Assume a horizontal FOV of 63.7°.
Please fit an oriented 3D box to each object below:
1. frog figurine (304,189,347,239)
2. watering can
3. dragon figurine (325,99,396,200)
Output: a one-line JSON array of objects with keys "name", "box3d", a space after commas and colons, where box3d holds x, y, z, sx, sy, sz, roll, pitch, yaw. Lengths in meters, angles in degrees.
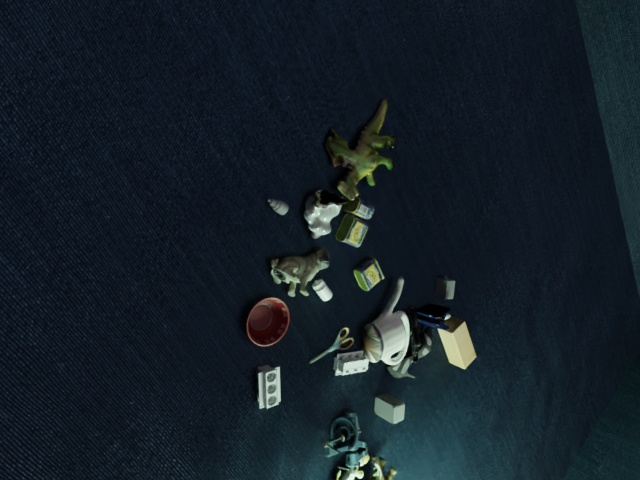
[{"name": "frog figurine", "box3d": [0.005, -0.088, 1.749, 0.139, 0.124, 0.156, -26, 149, -40]}, {"name": "watering can", "box3d": [0.257, 0.325, 1.971, 0.226, 0.104, 0.344, -15, 105, -37]}, {"name": "dragon figurine", "box3d": [0.133, -0.329, 1.800, 0.242, 0.121, 0.415, 10, 74, -31]}]
